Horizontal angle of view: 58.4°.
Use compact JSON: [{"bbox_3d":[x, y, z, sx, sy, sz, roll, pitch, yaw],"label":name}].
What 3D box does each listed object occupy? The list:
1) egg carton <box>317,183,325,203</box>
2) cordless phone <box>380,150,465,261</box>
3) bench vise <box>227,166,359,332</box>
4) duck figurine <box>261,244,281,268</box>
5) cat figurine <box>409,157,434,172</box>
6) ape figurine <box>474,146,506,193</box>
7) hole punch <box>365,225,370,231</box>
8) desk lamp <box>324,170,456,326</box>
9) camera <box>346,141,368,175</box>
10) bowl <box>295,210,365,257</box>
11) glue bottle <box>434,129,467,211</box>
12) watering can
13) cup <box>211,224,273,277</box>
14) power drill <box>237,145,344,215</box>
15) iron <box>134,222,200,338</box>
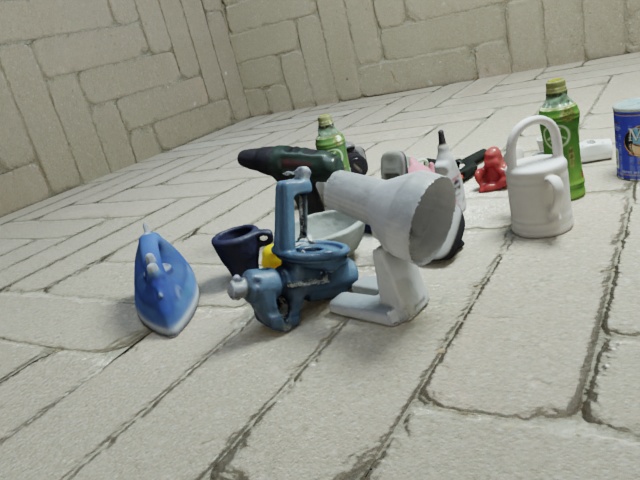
[{"bbox_3d":[-0.009,-0.137,1.476,0.107,0.069,0.150,-4,22,26],"label":"egg carton"},{"bbox_3d":[0.164,-0.060,0.964,0.147,0.185,0.094,4,26,41],"label":"cordless phone"},{"bbox_3d":[-0.040,0.014,0.851,0.121,0.220,0.208,3,25,39],"label":"bench vise"},{"bbox_3d":[-0.071,0.050,0.975,0.077,0.086,0.104,-17,20,-9],"label":"duck figurine"},{"bbox_3d":[0.218,-0.123,1.206,0.067,0.118,0.128,0,24,35],"label":"cat figurine"},{"bbox_3d":[0.371,-0.154,1.224,0.076,0.092,0.077,-25,22,-27],"label":"ape figurine"},{"bbox_3d":[0.126,-0.072,1.167,0.101,0.091,0.108,-28,24,-34],"label":"hole punch"},{"bbox_3d":[0.090,0.005,0.792,0.202,0.214,0.118,4,27,42],"label":"desk lamp"},{"bbox_3d":[0.069,-0.215,1.589,0.143,0.101,0.136,-17,20,-8],"label":"camera"},{"bbox_3d":[0.010,0.004,1.064,0.167,0.075,0.167,-12,19,5],"label":"bowl"},{"bbox_3d":[0.248,-0.131,1.120,0.037,0.173,0.078,0,24,34],"label":"glue bottle"},{"bbox_3d":[0.357,-0.112,0.960,0.101,0.194,0.172,-22,21,-21],"label":"watering can"},{"bbox_3d":[-0.134,0.026,1.071,0.117,0.095,0.092,-9,20,14],"label":"cup"},{"bbox_3d":[-0.052,-0.099,1.189,0.229,0.209,0.076,-5,22,26],"label":"power drill"},{"bbox_3d":[-0.285,0.060,1.014,0.119,0.141,0.257,-19,20,-13],"label":"iron"}]
